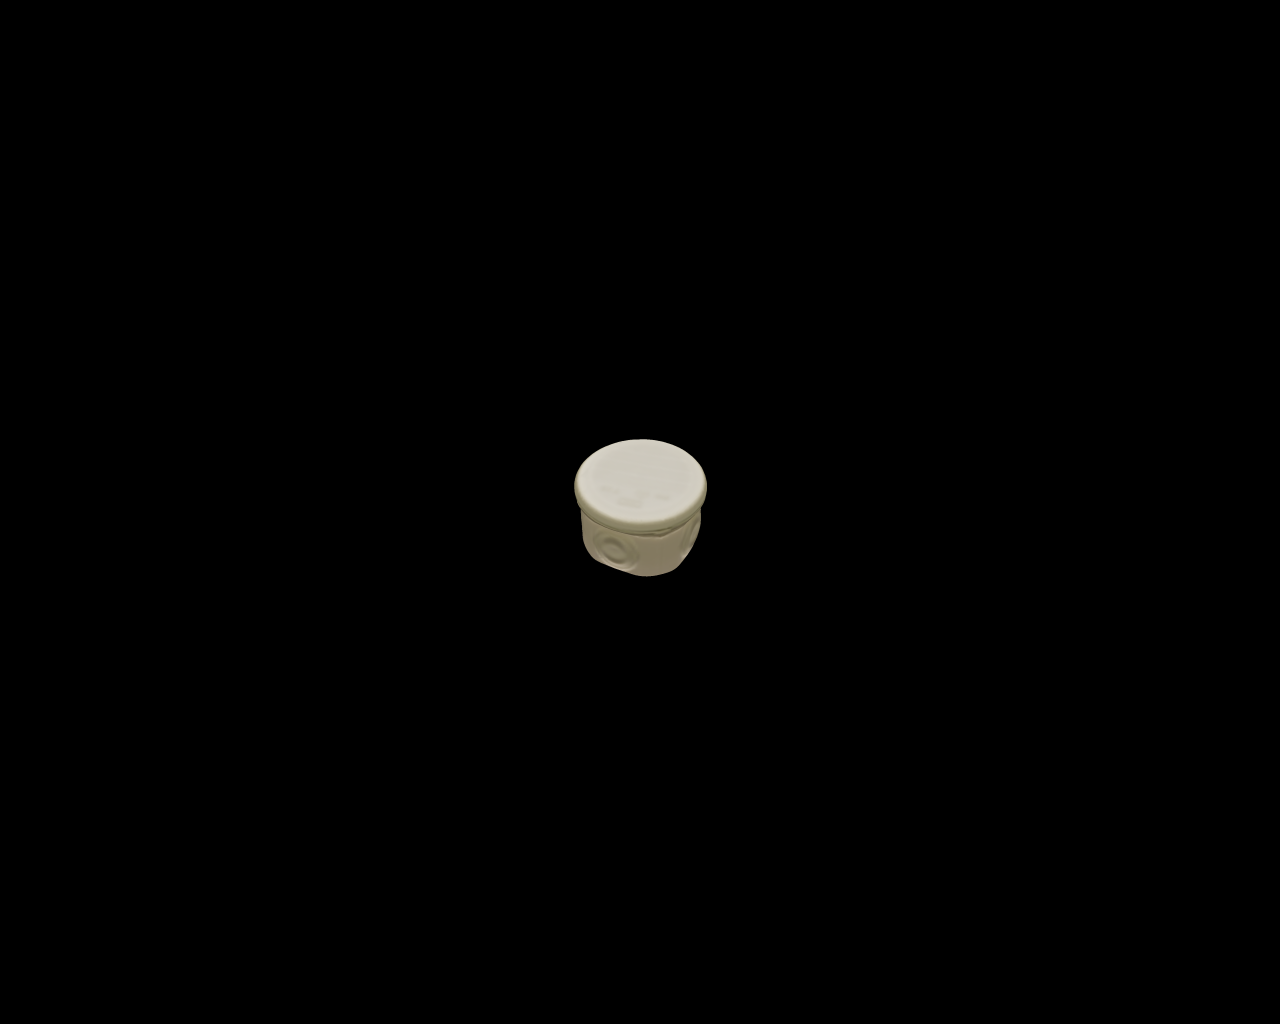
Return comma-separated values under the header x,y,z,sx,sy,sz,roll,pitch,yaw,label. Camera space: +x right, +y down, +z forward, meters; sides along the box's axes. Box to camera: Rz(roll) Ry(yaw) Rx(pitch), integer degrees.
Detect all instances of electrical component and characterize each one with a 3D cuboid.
x,y,z,sx,sy,sz,roll,pitch,yaw,label
0.001,-0.003,0.650,0.080,0.050,0.080,0,43,0,electrical component
